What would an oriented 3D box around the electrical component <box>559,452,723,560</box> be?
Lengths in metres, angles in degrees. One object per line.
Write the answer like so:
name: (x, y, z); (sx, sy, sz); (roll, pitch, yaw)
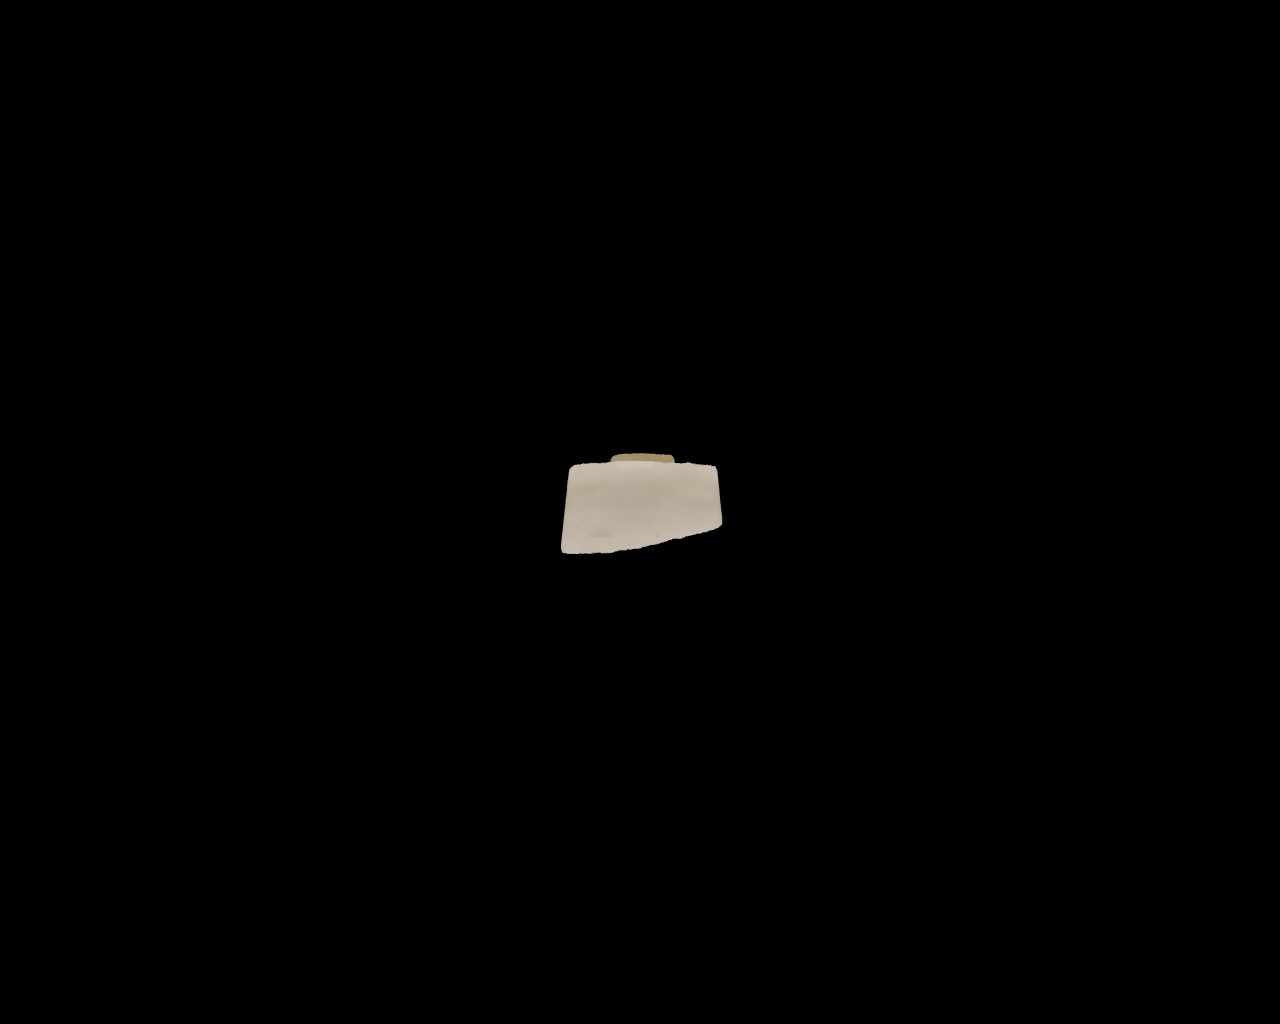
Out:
electrical component: (0.001, -0.003, 0.650); (0.099, 0.064, 0.099); (0, -3, 0)
